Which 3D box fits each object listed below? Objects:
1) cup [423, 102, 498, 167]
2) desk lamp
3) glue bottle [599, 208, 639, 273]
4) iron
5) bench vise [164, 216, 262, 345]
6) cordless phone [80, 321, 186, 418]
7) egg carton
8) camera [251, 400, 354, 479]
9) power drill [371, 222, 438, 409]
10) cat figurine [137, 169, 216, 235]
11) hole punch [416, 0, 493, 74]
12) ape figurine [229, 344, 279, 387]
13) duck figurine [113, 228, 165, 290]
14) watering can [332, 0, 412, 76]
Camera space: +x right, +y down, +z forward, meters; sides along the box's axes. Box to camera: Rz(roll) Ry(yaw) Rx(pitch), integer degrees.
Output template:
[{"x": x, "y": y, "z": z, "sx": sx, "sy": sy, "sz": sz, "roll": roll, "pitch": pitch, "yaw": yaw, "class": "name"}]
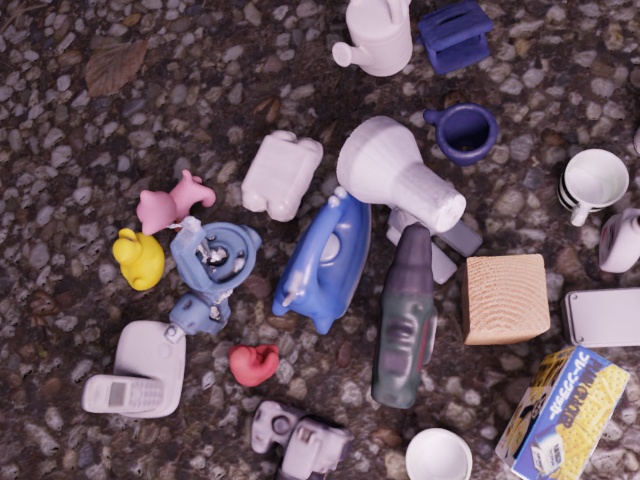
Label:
[{"x": 0.213, "y": -0.158, "z": 0.890, "sx": 0.117, "sy": 0.095, "sz": 0.092, "roll": 29, "pitch": 83, "yaw": 17, "class": "cup"}, {"x": 0.134, "y": -0.057, "z": 0.817, "sx": 0.203, "sy": 0.214, "sz": 0.118, "roll": 43, "pitch": 87, "yaw": 19, "class": "desk lamp"}, {"x": 0.414, "y": -0.008, "z": 0.767, "sx": 0.037, "sy": 0.173, "sz": 0.078, "roll": 5, "pitch": 76, "yaw": 13, "class": "glue bottle"}, {"x": 0.008, "y": 0.003, "z": 0.865, "sx": 0.118, "sy": 0.142, "sz": 0.258, "roll": 19, "pitch": 80, "yaw": 16, "class": "iron"}, {"x": -0.168, "y": 0.056, "z": 0.847, "sx": 0.121, "sy": 0.220, "sz": 0.207, "roll": 8, "pitch": 77, "yaw": 14, "class": "bench vise"}, {"x": -0.279, "y": 0.190, "z": 0.853, "sx": 0.094, "sy": 0.185, "sz": 0.147, "roll": -2, "pitch": 75, "yaw": 12, "class": "cordless phone"}, {"x": -0.063, "y": -0.107, "z": 0.947, "sx": 0.107, "sy": 0.069, "sz": 0.150, "roll": 21, "pitch": 81, "yaw": 16, "class": "egg carton"}, {"x": -0.040, "y": 0.314, "z": 0.815, "sx": 0.143, "sy": 0.101, "sz": 0.137, "roll": 17, "pitch": 80, "yaw": 16, "class": "camera"}, {"x": 0.118, "y": 0.109, "z": 0.779, "sx": 0.075, "sy": 0.209, "sz": 0.230, "roll": 7, "pitch": 77, "yaw": 14, "class": "power drill"}, {"x": -0.249, "y": -0.063, "z": 0.949, "sx": 0.067, "sy": 0.118, "sz": 0.128, "roll": 39, "pitch": 86, "yaw": 18, "class": "cat figurine"}, {"x": 0.217, "y": -0.344, "z": 0.939, "sx": 0.108, "sy": 0.091, "sz": 0.101, "roll": -21, "pitch": 72, "yaw": 6, "class": "hole punch"}, {"x": -0.108, "y": 0.183, "z": 0.868, "sx": 0.077, "sy": 0.092, "sz": 0.076, "roll": 30, "pitch": 83, "yaw": 18, "class": "ape figurine"}, {"x": -0.310, "y": 0.029, "z": 0.954, "sx": 0.077, "sy": 0.086, "sz": 0.104, "roll": -16, "pitch": 73, "yaw": 8, "class": "duck figurine"}, {"x": 0.089, "y": -0.347, "z": 0.913, "sx": 0.100, "sy": 0.194, "sz": 0.173, "roll": 15, "pitch": 79, "yaw": 15, "class": "watering can"}]
